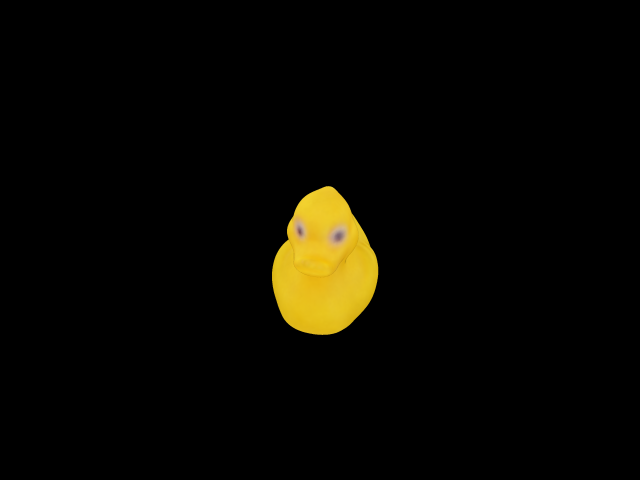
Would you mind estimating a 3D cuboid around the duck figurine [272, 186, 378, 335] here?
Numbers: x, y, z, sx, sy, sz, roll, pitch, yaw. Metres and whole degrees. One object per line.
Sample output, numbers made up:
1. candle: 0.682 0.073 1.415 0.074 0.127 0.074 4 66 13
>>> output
1. duck figurine: 0.004 0.001 0.400 0.077 0.086 0.104 8 44 9
